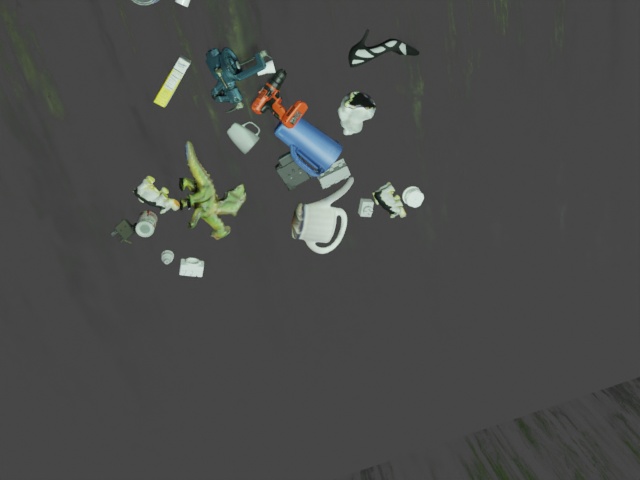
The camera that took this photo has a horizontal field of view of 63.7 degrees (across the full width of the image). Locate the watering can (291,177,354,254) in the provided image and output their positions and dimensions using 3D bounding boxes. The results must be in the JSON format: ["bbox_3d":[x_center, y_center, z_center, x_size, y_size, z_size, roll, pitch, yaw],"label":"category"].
[{"bbox_3d":[0.006,-0.103,2.055,0.224,0.106,0.342,7,113,-15],"label":"watering can"}]

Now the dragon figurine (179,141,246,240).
[{"bbox_3d":[-0.399,-0.175,1.953,0.243,0.124,0.403,-6,118,-30],"label":"dragon figurine"}]

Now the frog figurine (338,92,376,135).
[{"bbox_3d":[0.135,-0.473,1.937,0.138,0.125,0.156,-13,153,-15],"label":"frog figurine"}]
